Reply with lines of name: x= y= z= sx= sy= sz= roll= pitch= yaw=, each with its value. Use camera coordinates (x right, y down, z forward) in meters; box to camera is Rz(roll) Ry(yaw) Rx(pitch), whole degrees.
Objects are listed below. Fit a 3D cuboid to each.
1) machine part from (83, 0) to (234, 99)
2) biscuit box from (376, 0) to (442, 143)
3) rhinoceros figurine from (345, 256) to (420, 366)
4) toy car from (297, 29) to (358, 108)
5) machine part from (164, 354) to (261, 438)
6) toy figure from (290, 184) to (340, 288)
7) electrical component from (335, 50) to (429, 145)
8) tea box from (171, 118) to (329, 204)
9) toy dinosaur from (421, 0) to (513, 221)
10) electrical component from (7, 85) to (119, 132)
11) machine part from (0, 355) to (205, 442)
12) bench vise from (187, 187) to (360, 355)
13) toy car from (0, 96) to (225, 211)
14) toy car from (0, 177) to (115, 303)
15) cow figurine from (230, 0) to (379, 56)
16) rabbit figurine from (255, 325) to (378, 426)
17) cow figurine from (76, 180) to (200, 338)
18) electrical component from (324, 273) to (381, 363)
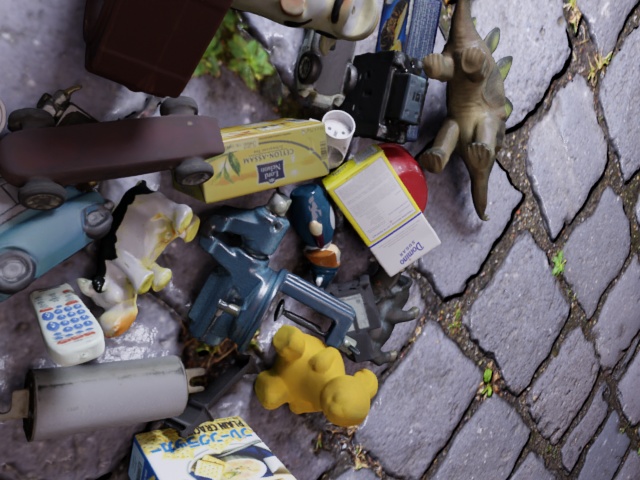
machine part: x=-0.141 y=-0.247 z=0.470 sx=0.087 sy=0.201 sz=0.201 roll=12 pitch=52 yaw=-34
biscuit box: x=0.116 y=-0.244 z=0.775 sx=0.063 sy=0.059 sz=0.202 roll=1 pitch=103 yaw=-38
rhinoceros figurine: x=0.095 y=0.108 z=0.869 sx=0.112 sy=0.073 sz=0.190 roll=20 pitch=94 yaw=-29
toy car: x=0.019 y=-0.273 z=0.695 sx=0.073 sy=0.056 sz=0.201 roll=5 pitch=104 yaw=-32
machine part: x=-0.143 y=0.206 z=0.720 sx=0.139 sy=0.084 sz=0.039 roll=-38 pitch=102 yaw=-32
toy figure: x=-0.003 y=-0.001 z=0.756 sx=0.064 sy=0.058 sz=0.154 roll=-56 pitch=138 yaw=-53
electrical component: x=0.081 y=-0.190 z=0.718 sx=0.058 sy=0.134 sz=0.114 roll=3 pitch=101 yaw=-38
tea box: x=-0.084 y=-0.100 z=0.645 sx=0.169 sy=0.098 sz=0.068 roll=-18 pitch=114 yaw=-30
toy dinosaur: x=0.242 y=-0.185 z=0.835 sx=0.198 sy=0.105 sz=0.470 roll=-49 pitch=142 yaw=-38
electrical component: x=-0.250 y=-0.109 z=0.551 sx=0.078 sy=0.045 sz=0.102 roll=-54 pitch=128 yaw=-13
machine part: x=-0.246 y=0.180 z=0.625 sx=0.243 sy=0.079 sz=0.079 roll=1 pitch=103 yaw=-38
bench vise: x=-0.049 y=0.061 z=0.680 sx=0.240 sy=0.129 sz=0.223 roll=29 pitch=93 yaw=-5
toy car: x=-0.195 y=-0.085 z=0.516 sx=0.202 sy=0.053 sz=0.089 roll=-12 pitch=73 yaw=-22
toy car: x=-0.289 y=-0.012 z=0.520 sx=0.162 sy=0.109 sz=0.102 roll=-43 pitch=108 yaw=-29
cow figurine: x=-0.029 y=-0.269 z=0.596 sx=0.195 sy=0.127 sz=0.085 roll=19 pitch=99 yaw=0
rabbit figurine: x=0.010 y=0.217 z=0.770 sx=0.162 sy=0.173 sz=0.122 roll=33 pitch=80 yaw=-34
cow figurine: x=-0.215 y=0.019 z=0.597 sx=0.167 sy=0.098 sz=0.068 roll=-59 pitch=173 yaw=-5
electrical component: x=0.054 y=0.116 z=0.797 sx=0.075 sy=0.048 sz=0.119 roll=-18 pitch=100 yaw=6
